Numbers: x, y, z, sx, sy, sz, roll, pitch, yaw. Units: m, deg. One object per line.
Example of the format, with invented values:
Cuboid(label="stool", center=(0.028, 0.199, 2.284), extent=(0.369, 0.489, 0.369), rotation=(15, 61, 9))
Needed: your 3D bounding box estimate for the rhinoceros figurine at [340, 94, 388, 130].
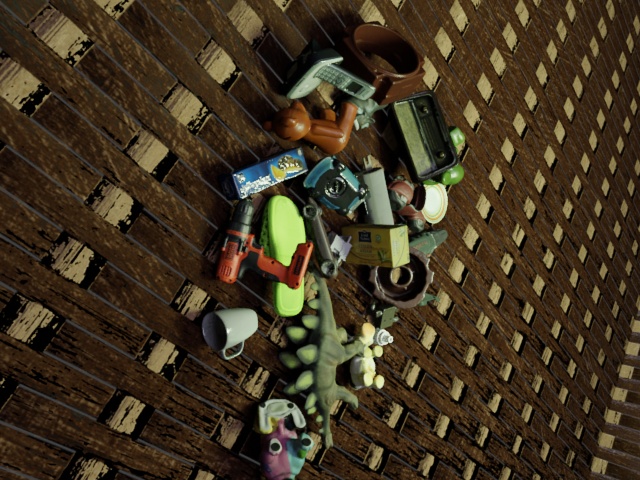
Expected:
Cuboid(label="rhinoceros figurine", center=(0.108, -0.343, 1.372), extent=(0.190, 0.073, 0.112), rotation=(-39, 124, -33))

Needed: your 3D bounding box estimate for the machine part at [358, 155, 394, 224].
Cuboid(label="machine part", center=(0.143, -0.100, 1.409), extent=(0.079, 0.079, 0.243), rotation=(-25, 109, -37))

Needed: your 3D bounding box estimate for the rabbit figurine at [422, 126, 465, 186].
Cuboid(label="rabbit figurine", center=(0.366, -0.223, 1.560), extent=(0.170, 0.121, 0.159), rotation=(52, 59, -30))

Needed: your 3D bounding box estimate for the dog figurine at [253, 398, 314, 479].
Cuboid(label="dog figurine", center=(-0.097, 0.496, 1.225), extent=(0.108, 0.192, 0.219), rotation=(-2, 125, -24))

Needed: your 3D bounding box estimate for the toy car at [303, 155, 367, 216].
Cuboid(label="toy car", center=(0.032, -0.138, 1.287), extent=(0.161, 0.103, 0.109), rotation=(35, 105, -30))

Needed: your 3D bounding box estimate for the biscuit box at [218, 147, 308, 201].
Cuboid(label="biscuit box", center=(-0.123, -0.147, 1.184), extent=(0.203, 0.063, 0.059), rotation=(-30, 111, -37))

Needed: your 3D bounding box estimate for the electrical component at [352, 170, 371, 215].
Cuboid(label="electrical component", center=(0.087, -0.116, 1.363), extent=(0.048, 0.075, 0.119), rotation=(-24, 111, -39))

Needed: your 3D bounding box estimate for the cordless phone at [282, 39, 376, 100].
Cuboid(label="cordless phone", center=(0.022, -0.356, 1.231), extent=(0.184, 0.146, 0.089), rotation=(22, 56, -27))

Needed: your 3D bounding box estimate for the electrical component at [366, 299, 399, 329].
Cuboid(label="electrical component", center=(0.176, 0.198, 1.480), extent=(0.102, 0.045, 0.078), rotation=(-15, 120, -38))

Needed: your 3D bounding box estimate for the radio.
Cuboid(label="radio", center=(0.278, -0.279, 1.451), extent=(0.131, 0.073, 0.229), rotation=(-20, 91, -4))

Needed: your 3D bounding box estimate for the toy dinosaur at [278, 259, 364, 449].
Cuboid(label="toy dinosaur", center=(0.005, 0.272, 1.297), extent=(0.198, 0.105, 0.471), rotation=(0, 90, -39))

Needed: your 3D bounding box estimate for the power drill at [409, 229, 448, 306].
Cuboid(label="power drill", center=(0.301, 0.081, 1.557), extent=(0.232, 0.086, 0.207), rotation=(-10, 103, -39))

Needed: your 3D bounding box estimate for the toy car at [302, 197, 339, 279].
Cuboid(label="toy car", center=(-0.003, -0.004, 1.270), extent=(0.089, 0.053, 0.202), rotation=(-35, 106, -79))

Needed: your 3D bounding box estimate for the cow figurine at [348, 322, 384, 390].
Cuboid(label="cow figurine", center=(0.110, 0.304, 1.408), extent=(0.068, 0.098, 0.167), rotation=(14, 65, -35))

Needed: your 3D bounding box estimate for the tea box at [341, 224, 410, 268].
Cuboid(label="tea box", center=(0.137, 0.011, 1.349), extent=(0.068, 0.170, 0.098), rotation=(-14, 100, -40))

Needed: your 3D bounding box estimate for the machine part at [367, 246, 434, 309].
Cuboid(label="machine part", center=(0.213, 0.094, 1.440), extent=(0.179, 0.056, 0.179), rotation=(0, 93, -2))

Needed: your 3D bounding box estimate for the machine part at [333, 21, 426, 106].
Cuboid(label="machine part", center=(0.145, -0.438, 1.319), extent=(0.201, 0.087, 0.201), rotation=(-28, 72, -36))

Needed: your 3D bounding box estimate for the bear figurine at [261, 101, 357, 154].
Cuboid(label="bear figurine", center=(-0.025, -0.273, 1.230), extent=(0.195, 0.120, 0.132), rotation=(18, 78, -35))

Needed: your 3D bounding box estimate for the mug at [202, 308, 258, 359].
Cuboid(label="mug", center=(-0.182, 0.193, 1.144), extent=(0.107, 0.081, 0.109), rotation=(-15, 97, -48))

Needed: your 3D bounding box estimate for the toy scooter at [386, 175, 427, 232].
Cuboid(label="toy scooter", center=(0.247, -0.120, 1.501), extent=(0.183, 0.075, 0.135), rotation=(42, 60, -33))
